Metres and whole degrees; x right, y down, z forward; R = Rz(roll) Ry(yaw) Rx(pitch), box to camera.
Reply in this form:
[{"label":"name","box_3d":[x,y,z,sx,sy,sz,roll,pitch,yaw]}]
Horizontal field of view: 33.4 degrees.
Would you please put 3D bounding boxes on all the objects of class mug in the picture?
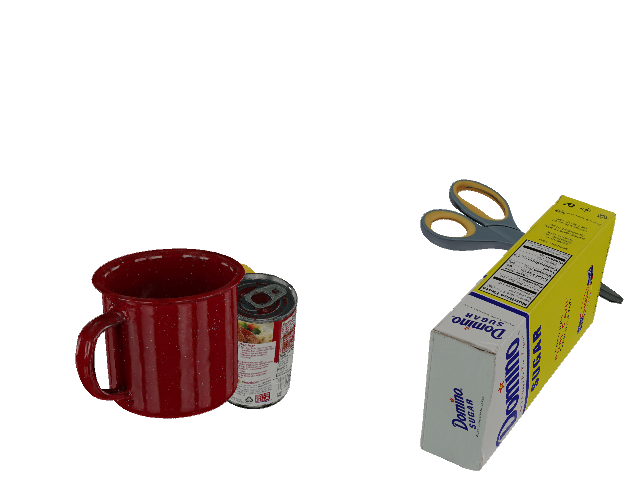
[{"label":"mug","box_3d":[-0.100,0.061,0.657,0.093,0.081,0.117,14,23,36]}]

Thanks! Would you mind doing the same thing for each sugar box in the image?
[{"label":"sugar box","box_3d":[0.124,0.052,0.653,0.048,0.093,0.176,20,39,25]}]

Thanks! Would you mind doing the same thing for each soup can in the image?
[{"label":"soup can","box_3d":[-0.057,0.089,0.937,0.068,0.102,0.068,4,34,-3]}]

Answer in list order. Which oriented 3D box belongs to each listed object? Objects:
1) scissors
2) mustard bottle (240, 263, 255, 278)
[{"label":"scissors","box_3d":[0.167,0.010,0.954,0.096,0.016,0.202,-23,46,-18]},{"label":"mustard bottle","box_3d":[-0.101,0.079,1.173,0.058,0.096,0.191,1,27,6]}]
